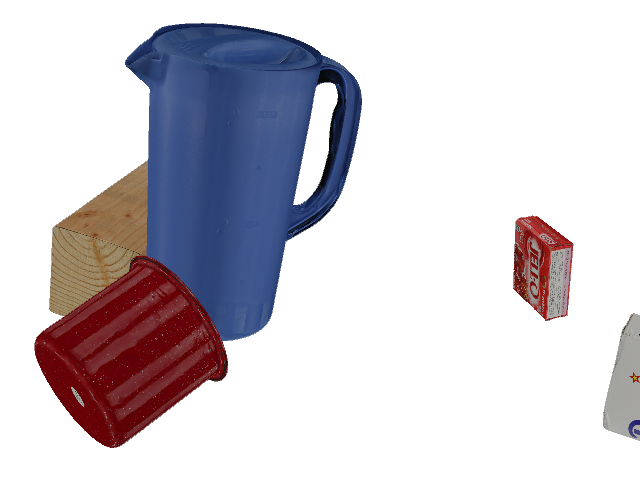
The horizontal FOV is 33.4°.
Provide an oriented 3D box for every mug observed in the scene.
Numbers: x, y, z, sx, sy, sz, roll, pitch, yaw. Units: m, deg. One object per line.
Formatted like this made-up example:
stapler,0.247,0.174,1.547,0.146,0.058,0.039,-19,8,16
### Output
mug,-0.121,0.071,0.651,0.081,0.093,0.117,-37,7,-28

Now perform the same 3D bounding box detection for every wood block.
wood block,-0.167,-0.002,1.032,0.090,0.091,0.205,17,28,13

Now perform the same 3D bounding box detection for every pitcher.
pitcher,-0.069,-0.046,0.864,0.149,0.243,0.144,19,26,22

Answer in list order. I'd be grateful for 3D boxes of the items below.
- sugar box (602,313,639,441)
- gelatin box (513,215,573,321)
sugar box,0.312,0.127,0.815,0.176,0.093,0.048,15,28,22
gelatin box,0.233,0.028,1.128,0.030,0.089,0.073,-11,29,-15
